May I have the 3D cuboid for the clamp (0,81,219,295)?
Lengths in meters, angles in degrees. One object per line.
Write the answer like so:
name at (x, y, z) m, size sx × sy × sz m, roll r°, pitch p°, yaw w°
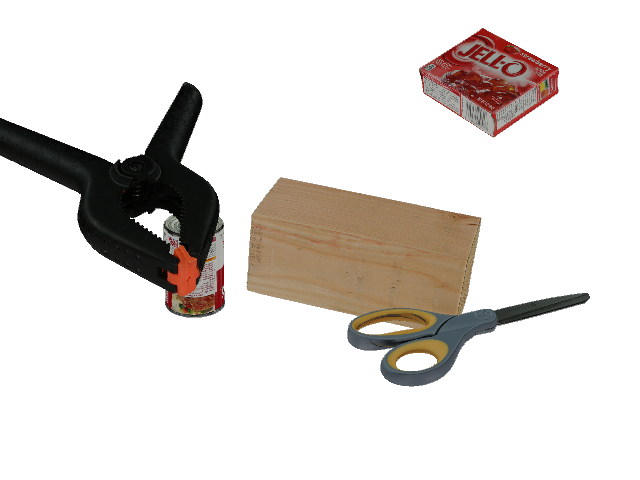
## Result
clamp at (-0.121, -0.043, 0.742) m, size 0.164 × 0.036 × 0.210 m, roll -21°, pitch 47°, yaw -27°

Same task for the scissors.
scissors at (0.122, 0.074, 0.820) m, size 0.201 × 0.016 × 0.096 m, roll -3°, pitch 32°, yaw -4°

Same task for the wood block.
wood block at (0.042, 0.014, 1.035) m, size 0.206 × 0.090 × 0.090 m, roll 12°, pitch 29°, yaw 11°

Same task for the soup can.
soup can at (-0.141, 0.026, 1.194) m, size 0.068 × 0.102 × 0.068 m, roll 2°, pitch 25°, yaw -1°

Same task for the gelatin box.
gelatin box at (0.136, -0.131, 0.867) m, size 0.073 × 0.030 × 0.089 m, roll -34°, pitch 49°, yaw -18°
